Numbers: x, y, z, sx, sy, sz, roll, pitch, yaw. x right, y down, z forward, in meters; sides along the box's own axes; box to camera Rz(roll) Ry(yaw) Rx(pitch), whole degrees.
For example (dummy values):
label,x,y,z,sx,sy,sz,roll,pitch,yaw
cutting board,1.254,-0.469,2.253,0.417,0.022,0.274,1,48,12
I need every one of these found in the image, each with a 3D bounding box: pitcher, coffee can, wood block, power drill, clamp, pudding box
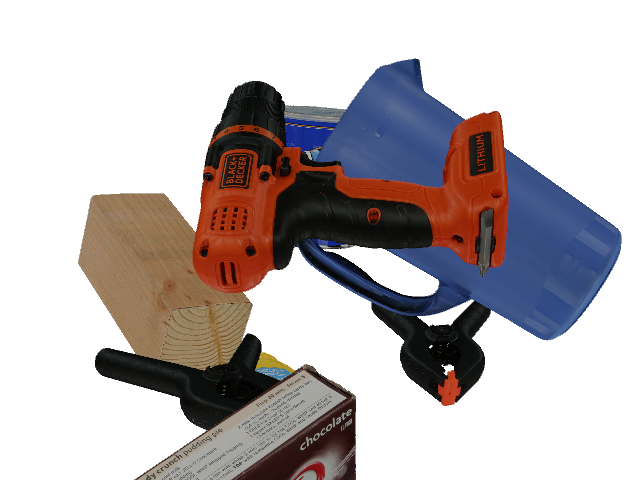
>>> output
label,x,y,z,sx,sy,sz,roll,pitch,yaw
pitcher,0.107,-0.017,0.862,0.243,0.149,0.144,33,41,5
coffee can,-0.004,-0.070,1.148,0.103,0.140,0.103,4,12,-1
wood block,-0.164,0.042,1.090,0.090,0.091,0.206,-3,34,-35
power drill,0.019,-0.041,0.664,0.188,0.057,0.184,-2,43,6
clamp,0.123,0.097,1.026,0.120,0.039,0.171,-7,31,-7
clamp,-0.080,0.126,0.935,0.164,0.036,0.210,-7,17,-37
pudding box,-0.033,0.123,0.492,0.039,0.090,0.113,30,47,34

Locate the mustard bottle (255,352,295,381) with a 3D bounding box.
label,x,y,z,sx,sy,sz,roll,pitch,yaw
mustard bottle,-0.064,0.190,1.252,0.096,0.058,0.191,-4,28,-4
